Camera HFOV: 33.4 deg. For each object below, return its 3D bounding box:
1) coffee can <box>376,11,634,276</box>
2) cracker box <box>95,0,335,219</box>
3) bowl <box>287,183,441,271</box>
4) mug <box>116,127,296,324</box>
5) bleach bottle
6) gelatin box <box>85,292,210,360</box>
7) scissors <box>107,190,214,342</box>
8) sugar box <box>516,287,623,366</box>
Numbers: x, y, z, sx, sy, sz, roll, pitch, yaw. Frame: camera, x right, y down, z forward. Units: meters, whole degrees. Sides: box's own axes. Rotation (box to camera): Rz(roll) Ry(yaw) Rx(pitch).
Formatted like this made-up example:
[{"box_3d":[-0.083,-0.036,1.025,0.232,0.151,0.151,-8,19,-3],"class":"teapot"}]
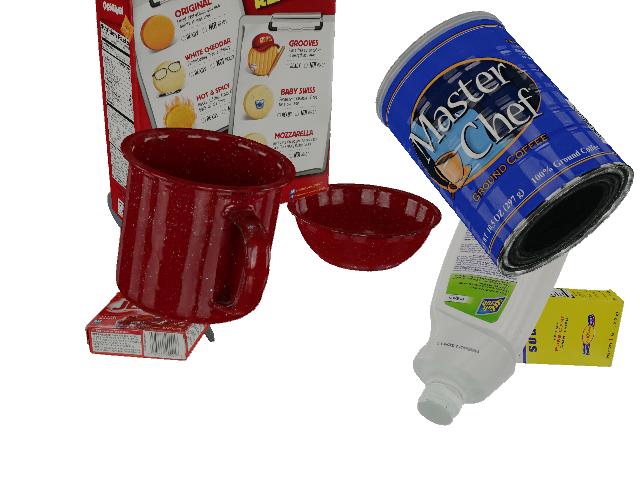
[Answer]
[{"box_3d":[0.116,-0.062,0.687,0.102,0.140,0.103,-28,-26,-15],"class":"coffee can"},{"box_3d":[-0.074,-0.124,0.770,0.163,0.214,0.072,-17,33,-31],"class":"cracker box"},{"box_3d":[0.044,-0.010,1.120,0.162,0.055,0.162,3,21,-1],"class":"bowl"},{"box_3d":[-0.059,-0.003,0.566,0.093,0.081,0.117,-4,27,-34],"class":"mug"},{"box_3d":[0.134,0.042,0.874,0.103,0.068,0.250,4,47,35],"class":"bleach bottle"},{"box_3d":[-0.147,0.072,0.919,0.089,0.030,0.073,3,21,12],"class":"gelatin box"},{"box_3d":[-0.165,0.013,1.213,0.016,0.201,0.096,-27,18,37],"class":"scissors"},{"box_3d":[0.280,0.106,1.329,0.176,0.093,0.048,2,18,-10],"class":"sugar box"}]
